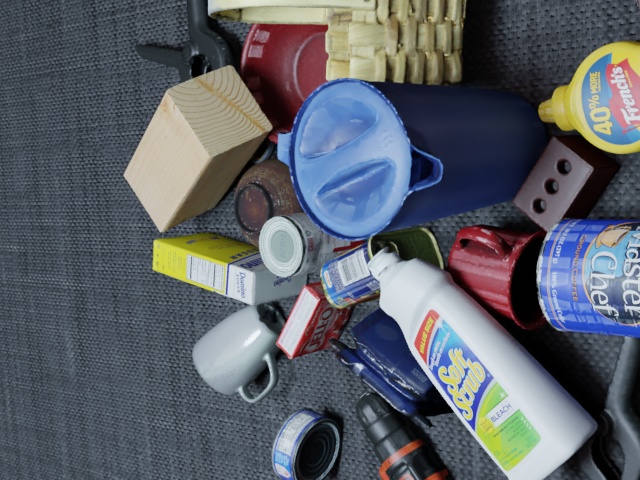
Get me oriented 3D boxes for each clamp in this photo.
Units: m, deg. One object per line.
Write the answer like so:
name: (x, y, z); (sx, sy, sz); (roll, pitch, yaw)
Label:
clamp: (-0.155, -0.223, 1.300); (0.165, 0.036, 0.210); (-46, 60, 39)
clamp: (0.266, 0.157, 0.974); (0.120, 0.039, 0.171); (-30, 80, 47)

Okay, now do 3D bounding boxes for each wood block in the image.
wood block: (-0.145, -0.101, 1.232); (0.091, 0.090, 0.206); (57, 148, 8)

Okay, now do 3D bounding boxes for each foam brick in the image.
foam brick: (0.223, -0.051, 0.972); (0.053, 0.051, 0.078); (45, 124, 29)

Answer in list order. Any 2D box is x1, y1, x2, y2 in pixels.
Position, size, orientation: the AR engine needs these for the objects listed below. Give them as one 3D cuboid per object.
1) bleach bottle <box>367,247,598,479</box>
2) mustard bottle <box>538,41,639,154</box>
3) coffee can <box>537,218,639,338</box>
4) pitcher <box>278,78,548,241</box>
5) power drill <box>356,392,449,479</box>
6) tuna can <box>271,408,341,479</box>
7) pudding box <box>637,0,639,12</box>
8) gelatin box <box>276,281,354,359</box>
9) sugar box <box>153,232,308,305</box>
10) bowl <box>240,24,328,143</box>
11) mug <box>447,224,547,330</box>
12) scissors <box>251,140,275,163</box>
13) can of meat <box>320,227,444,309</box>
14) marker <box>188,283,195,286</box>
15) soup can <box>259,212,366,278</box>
bleach bottle: (0.134, 0.110, 0.990); (0.251, 0.067, 0.103); (47, 136, 13)
mustard bottle: (0.273, -0.124, 0.910); (0.192, 0.058, 0.096); (-6, 96, 43)
coffee can: (0.271, 0.033, 0.906); (0.141, 0.102, 0.103); (2, 98, 43)
pitcher: (0.090, -0.080, 0.960); (0.145, 0.242, 0.149); (-48, 65, 36)
power drill: (0.060, 0.283, 1.171); (0.188, 0.057, 0.184); (-50, 64, 36)
tuna can: (-0.014, 0.237, 1.213); (0.034, 0.085, 0.086); (16, 107, 39)
pudding box: (0.300, -0.246, 0.879); (0.090, 0.039, 0.113); (-16, 85, 43)
gelatin box: (0.000, 0.086, 1.185); (0.030, 0.073, 0.089); (42, 123, 30)
sugar box: (-0.108, 0.031, 1.263); (0.177, 0.093, 0.048); (12, 105, 40)
bowl: (-0.013, -0.183, 1.167); (0.162, 0.055, 0.162); (8, 102, 42)
mug: (0.167, 0.024, 0.998); (0.082, 0.117, 0.093); (14, 69, 46)
scissors: (-0.075, -0.192, 1.251); (0.096, 0.016, 0.202); (17, 107, 40)
can of meat: (0.062, 0.030, 1.101); (0.084, 0.101, 0.057); (-27, 77, 44)
marker: (-0.125, 0.056, 1.333); (0.121, 0.020, 0.020); (11, 104, 42)
soup can: (-0.008, 0.001, 1.159); (0.069, 0.102, 0.068); (9, 103, 42)
